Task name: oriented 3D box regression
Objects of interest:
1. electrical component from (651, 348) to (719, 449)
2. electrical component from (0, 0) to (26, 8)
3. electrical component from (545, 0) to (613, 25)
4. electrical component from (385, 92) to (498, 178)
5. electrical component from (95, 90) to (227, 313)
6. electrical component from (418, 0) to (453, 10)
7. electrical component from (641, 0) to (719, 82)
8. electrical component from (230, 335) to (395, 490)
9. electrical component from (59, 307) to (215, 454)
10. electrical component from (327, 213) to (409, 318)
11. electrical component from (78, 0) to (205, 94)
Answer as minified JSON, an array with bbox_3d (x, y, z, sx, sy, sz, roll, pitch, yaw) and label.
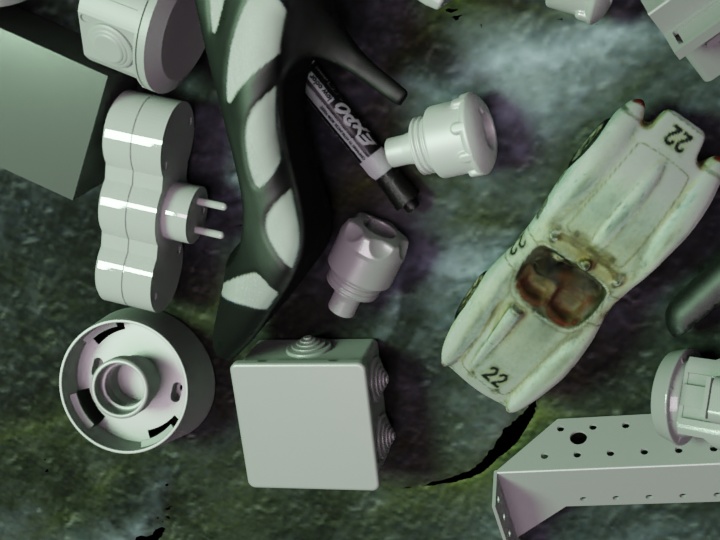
[{"bbox_3d":[0.205,0.076,0.618,0.057,0.078,0.058,6,83,40],"label":"electrical component"},{"bbox_3d":[-0.237,-0.190,0.625,0.099,0.099,0.064,13,118,10],"label":"electrical component"},{"bbox_3d":[0.107,-0.161,0.572,0.062,0.048,0.048,20,113,13],"label":"electrical component"},{"bbox_3d":[0.045,-0.074,0.621,0.062,0.048,0.048,-10,107,25],"label":"electrical component"},{"bbox_3d":[-0.118,-0.038,0.671,0.074,0.052,0.138,13,112,10],"label":"electrical component"},{"bbox_3d":[0.044,-0.181,0.571,0.061,0.061,0.096,33,114,1],"label":"electrical component"},{"bbox_3d":[0.205,-0.155,0.534,0.121,0.078,0.063,-35,127,23],"label":"electrical component"},{"bbox_3d":[-0.029,0.091,0.696,0.100,0.048,0.099,-2,109,15],"label":"electrical component"},{"bbox_3d":[-0.151,0.075,0.727,0.099,0.064,0.099,1,96,11],"label":"electrical component"},{"bbox_3d":[0.000,0.000,0.659,0.043,0.043,0.062,27,115,4],"label":"electrical component"},{"bbox_3d":[-0.120,-0.146,0.618,0.051,0.080,0.080,23,113,11],"label":"electrical component"}]
